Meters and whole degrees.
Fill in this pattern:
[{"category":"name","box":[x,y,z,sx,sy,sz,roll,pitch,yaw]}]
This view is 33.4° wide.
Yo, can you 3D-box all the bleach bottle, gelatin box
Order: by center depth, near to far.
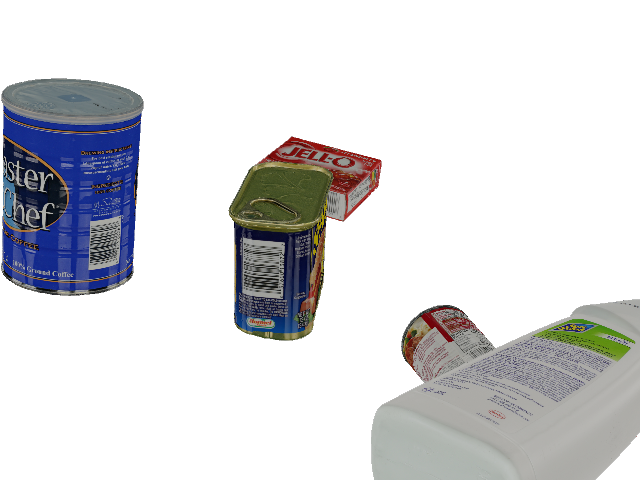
[{"category":"bleach bottle","box":[0.146,0.087,0.607,0.250,0.068,0.103,-20,28,-40]},{"category":"gelatin box","box":[-0.003,-0.054,0.900,0.089,0.030,0.073,17,33,20]}]

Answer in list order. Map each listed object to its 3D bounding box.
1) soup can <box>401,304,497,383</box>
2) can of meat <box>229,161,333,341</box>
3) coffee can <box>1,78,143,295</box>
[{"category":"soup can","box":[0.120,0.108,0.907,0.068,0.068,0.102,0,25,-21]},{"category":"can of meat","box":[-0.025,0.006,0.701,0.057,0.084,0.102,5,25,5]},{"category":"coffee can","box":[-0.190,-0.043,0.813,0.103,0.140,0.103,6,22,-3]}]
